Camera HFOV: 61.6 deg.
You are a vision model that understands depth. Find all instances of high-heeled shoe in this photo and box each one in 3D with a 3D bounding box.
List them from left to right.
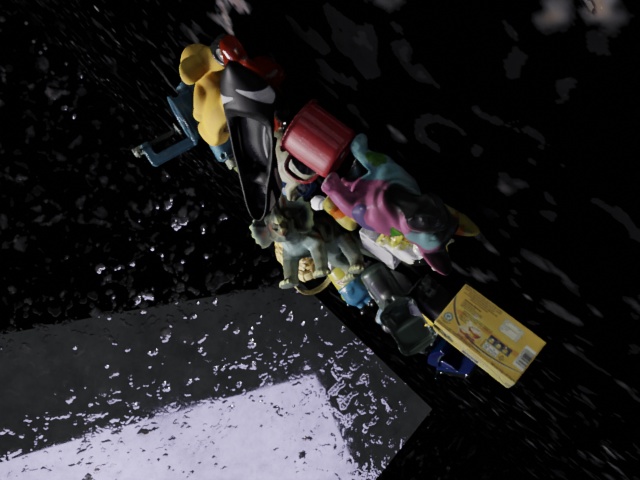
[{"bbox_3d":[-0.105,-0.131,0.774,0.086,0.145,0.248,8,163,16],"label":"high-heeled shoe"}]

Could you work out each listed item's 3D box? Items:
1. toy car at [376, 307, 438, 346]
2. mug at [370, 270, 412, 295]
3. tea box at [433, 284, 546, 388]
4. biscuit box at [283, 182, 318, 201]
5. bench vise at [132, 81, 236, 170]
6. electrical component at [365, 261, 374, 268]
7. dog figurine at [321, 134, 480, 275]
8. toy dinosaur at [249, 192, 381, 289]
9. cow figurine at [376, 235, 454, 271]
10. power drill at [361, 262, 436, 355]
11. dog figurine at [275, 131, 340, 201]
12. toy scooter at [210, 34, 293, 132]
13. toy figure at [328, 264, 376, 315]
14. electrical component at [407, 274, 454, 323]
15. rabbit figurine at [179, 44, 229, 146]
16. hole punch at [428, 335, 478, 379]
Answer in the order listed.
[{"bbox_3d":[0.233,0.200,1.378,0.162,0.109,0.103,27,-170,13],"label":"toy car"},{"bbox_3d":[0.151,0.116,1.203,0.107,0.081,0.109,21,-128,-51],"label":"mug"},{"bbox_3d":[0.299,0.171,0.962,0.170,0.098,0.068,40,169,21],"label":"tea box"},{"bbox_3d":[-0.075,-0.126,1.241,0.059,0.063,0.203,47,169,-21],"label":"biscuit box"},{"bbox_3d":[-0.293,-0.228,1.196,0.223,0.241,0.129,62,168,-17],"label":"bench vise"},{"bbox_3d":[0.137,0.092,1.391,0.074,0.048,0.119,44,169,-15],"label":"electrical component"},{"bbox_3d":[0.113,-0.038,0.776,0.219,0.108,0.191,37,168,14],"label":"dog figurine"},{"bbox_3d":[0.005,-0.005,1.148,0.404,0.131,0.192,1,-109,-51],"label":"toy dinosaur"},{"bbox_3d":[0.166,0.012,0.879,0.098,0.068,0.167,39,174,-14],"label":"cow figurine"},{"bbox_3d":[0.169,0.154,1.060,0.232,0.086,0.207,57,-171,-5],"label":"power drill"},{"bbox_3d":[-0.045,-0.169,0.937,0.190,0.121,0.172,-34,74,49],"label":"dog figurine"},{"bbox_3d":[-0.089,-0.230,0.829,0.135,0.075,0.183,30,161,40],"label":"toy scooter"},{"bbox_3d":[0.066,0.095,1.316,0.180,0.082,0.089,51,171,-1],"label":"toy figure"},{"bbox_3d":[0.243,0.136,1.148,0.115,0.058,0.134,43,170,10],"label":"electrical component"},{"bbox_3d":[-0.196,-0.273,0.946,0.173,0.122,0.162,61,-179,8],"label":"rabbit figurine"},{"bbox_3d":[0.289,0.228,1.170,0.092,0.142,0.116,43,156,-14],"label":"hole punch"}]
